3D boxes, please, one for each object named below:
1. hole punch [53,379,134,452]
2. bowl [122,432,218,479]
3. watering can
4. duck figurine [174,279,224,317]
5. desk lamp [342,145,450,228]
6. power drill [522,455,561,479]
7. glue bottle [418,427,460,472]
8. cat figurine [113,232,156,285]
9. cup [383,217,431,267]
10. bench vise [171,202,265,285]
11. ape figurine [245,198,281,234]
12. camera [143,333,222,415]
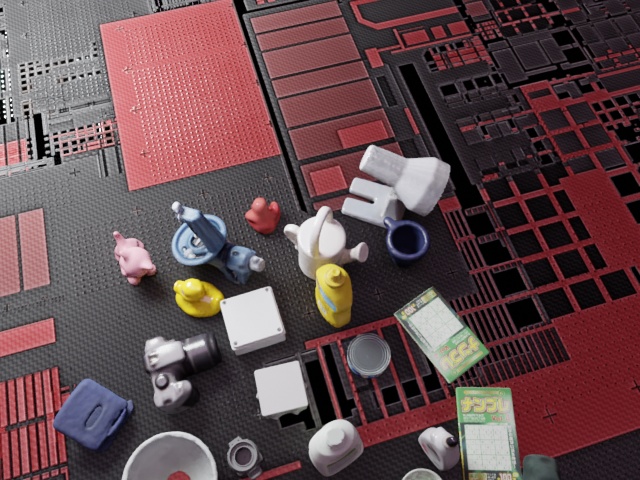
[{"bbox_3d":[-0.417,0.325,1.062,0.101,0.091,0.109,25,66,12],"label":"hole punch"},{"bbox_3d":[-0.261,0.432,1.019,0.167,0.075,0.167,0,64,0],"label":"bowl"},{"bbox_3d":[0.011,0.002,1.166,0.173,0.194,0.101,0,64,0],"label":"watering can"},{"bbox_3d":[-0.250,0.111,1.171,0.104,0.086,0.077,15,65,7],"label":"duck figurine"},{"bbox_3d":[0.156,-0.110,1.212,0.203,0.213,0.118,17,65,8],"label":"desk lamp"},{"bbox_3d":[0.346,0.475,0.929,0.075,0.208,0.229,7,64,4],"label":"power drill"},{"bbox_3d":[0.217,0.361,1.003,0.037,0.173,0.078,-35,69,-16],"label":"glue bottle"},{"bbox_3d":[-0.391,0.035,1.189,0.067,0.118,0.127,-33,68,-15],"label":"cat figurine"},{"bbox_3d":[0.173,0.010,1.219,0.092,0.095,0.117,-37,70,-17],"label":"cup"},{"bbox_3d":[-0.210,-0.005,1.154,0.207,0.220,0.121,5,64,2],"label":"bench vise"},{"bbox_3d":[-0.126,-0.060,1.253,0.078,0.092,0.076,-4,64,-2],"label":"ape figurine"},{"bbox_3d":[-0.258,0.241,1.099,0.137,0.101,0.143,-18,65,-9],"label":"camera"}]
